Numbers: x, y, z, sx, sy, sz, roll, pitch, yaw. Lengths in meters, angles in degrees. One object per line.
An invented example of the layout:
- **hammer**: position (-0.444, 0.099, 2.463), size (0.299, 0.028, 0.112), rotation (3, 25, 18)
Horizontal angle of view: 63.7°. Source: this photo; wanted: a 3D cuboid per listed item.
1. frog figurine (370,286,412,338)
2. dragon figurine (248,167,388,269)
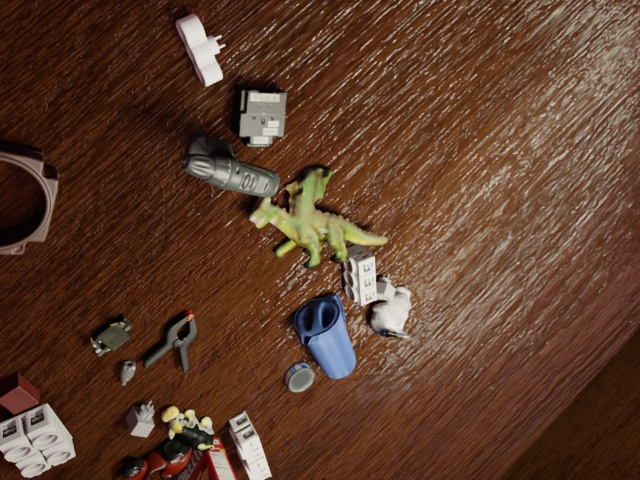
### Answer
- **frog figurine**: position (0.223, 0.223, 1.617), size (0.137, 0.121, 0.162), rotation (16, 68, -28)
- **dragon figurine**: position (0.004, -0.067, 1.326), size (0.412, 0.123, 0.239), rotation (-11, 110, -28)
